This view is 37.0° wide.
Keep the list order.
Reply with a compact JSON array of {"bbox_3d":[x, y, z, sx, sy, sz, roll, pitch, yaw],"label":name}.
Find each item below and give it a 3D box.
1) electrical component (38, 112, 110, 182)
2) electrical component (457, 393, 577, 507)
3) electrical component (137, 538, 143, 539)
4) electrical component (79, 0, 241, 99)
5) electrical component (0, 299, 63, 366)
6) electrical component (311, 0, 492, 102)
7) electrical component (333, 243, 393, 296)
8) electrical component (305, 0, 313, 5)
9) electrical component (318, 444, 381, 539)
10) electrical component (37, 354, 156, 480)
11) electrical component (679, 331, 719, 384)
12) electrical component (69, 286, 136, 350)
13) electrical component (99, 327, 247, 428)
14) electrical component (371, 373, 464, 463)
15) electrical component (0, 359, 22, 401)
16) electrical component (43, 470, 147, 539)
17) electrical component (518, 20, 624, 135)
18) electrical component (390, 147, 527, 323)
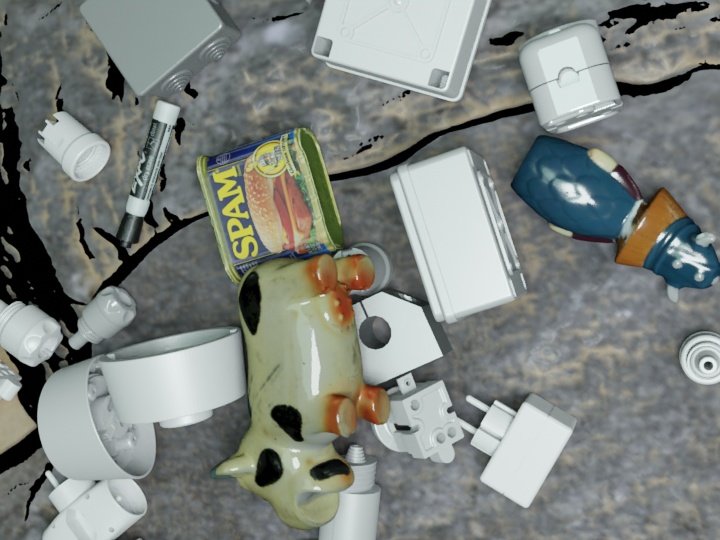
[{"bbox_3d":[-0.231,-0.100,0.865,0.046,0.040,0.040,40,102,17],"label":"electrical component"},{"bbox_3d":[0.105,0.119,0.773,0.077,0.047,0.065,30,100,12],"label":"electrical component"},{"bbox_3d":[-0.188,0.251,0.840,0.056,0.089,0.050,34,101,12],"label":"electrical component"},{"bbox_3d":[-0.153,-0.192,0.833,0.100,0.048,0.099,-36,83,14],"label":"electrical component"},{"bbox_3d":[-0.279,0.047,0.882,0.062,0.043,0.043,33,101,13],"label":"electrical component"},{"bbox_3d":[0.034,-0.189,0.776,0.109,0.056,0.108,18,97,14],"label":"electrical component"},{"bbox_3d":[0.000,0.000,0.799,0.040,0.046,0.040,1,92,16],"label":"electrical component"},{"bbox_3d":[-0.059,-0.248,0.781,0.099,0.099,0.064,36,95,12],"label":"electrical component"},{"bbox_3d":[-0.007,0.172,0.809,0.043,0.043,0.081,7,94,16],"label":"electrical component"},{"bbox_3d":[-0.200,0.116,0.835,0.064,0.099,0.099,-13,89,22],"label":"electrical component"},{"bbox_3d":[0.234,0.061,0.727,0.035,0.061,0.035,1,93,16],"label":"electrical component"},{"bbox_3d":[-0.211,0.042,0.867,0.061,0.035,0.035,-40,82,17],"label":"electrical component"},{"bbox_3d":[-0.137,0.085,0.813,0.108,0.108,0.060,-10,95,16],"label":"electrical component"},{"bbox_3d":[0.039,0.108,0.781,0.048,0.055,0.066,-24,95,-28],"label":"electrical component"},{"bbox_3d":[-0.323,0.099,0.896,0.066,0.048,0.055,38,94,11],"label":"electrical component"},{"bbox_3d":[-0.225,0.189,0.873,0.077,0.043,0.079,-41,81,14],"label":"electrical component"},{"bbox_3d":[0.143,-0.131,0.727,0.054,0.095,0.059,-18,87,16],"label":"electrical component"},{"bbox_3d":[0.071,-0.024,0.746,0.056,0.109,0.108,-18,87,13],"label":"electrical component"}]
